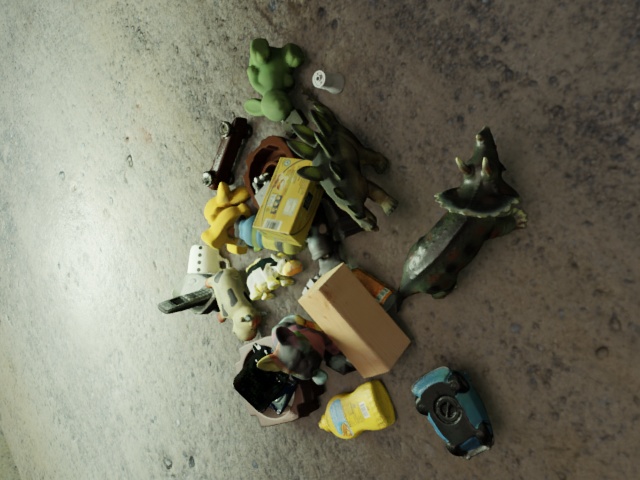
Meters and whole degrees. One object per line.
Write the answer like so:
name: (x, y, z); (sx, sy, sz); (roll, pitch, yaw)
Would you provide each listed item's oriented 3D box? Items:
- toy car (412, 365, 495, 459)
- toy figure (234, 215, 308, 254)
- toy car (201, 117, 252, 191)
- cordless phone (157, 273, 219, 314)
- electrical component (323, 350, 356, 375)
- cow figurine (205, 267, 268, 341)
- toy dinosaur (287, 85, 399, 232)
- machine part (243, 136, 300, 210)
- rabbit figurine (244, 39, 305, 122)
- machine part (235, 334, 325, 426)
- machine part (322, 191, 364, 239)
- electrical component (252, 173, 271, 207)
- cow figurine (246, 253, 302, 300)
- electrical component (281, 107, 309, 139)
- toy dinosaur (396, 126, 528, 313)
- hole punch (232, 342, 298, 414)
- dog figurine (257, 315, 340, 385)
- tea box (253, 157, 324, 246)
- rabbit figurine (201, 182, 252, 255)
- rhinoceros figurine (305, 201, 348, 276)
toy car: (0.253, 0.300, 0.969); (0.109, 0.103, 0.162); (-45, 70, 30)
toy figure: (-0.112, -0.012, 1.236); (0.180, 0.089, 0.082); (8, 144, 16)
toy car: (-0.235, -0.215, 1.339); (0.053, 0.089, 0.202); (37, 117, 28)
cordless phone: (-0.362, 0.151, 1.414); (0.147, 0.184, 0.088); (23, 112, 36)
electrical component: (0.048, 0.221, 1.163); (0.134, 0.058, 0.114); (23, 109, 36)
cow figurine: (-0.206, 0.161, 1.354); (0.127, 0.085, 0.195); (-35, 72, 43)
toy dinosaur: (0.036, -0.167, 1.052); (0.105, 0.198, 0.472); (-44, 33, 21)
machine part: (-0.101, -0.152, 1.256); (0.180, 0.056, 0.179); (3, 94, 39)
rabbit figurine: (-0.112, -0.334, 1.195); (0.159, 0.121, 0.170); (-38, 54, 52)
machine part: (-0.096, 0.324, 1.272); (0.201, 0.087, 0.201); (-27, 77, 36)
machine part: (0.048, -0.064, 1.135); (0.039, 0.084, 0.139); (89, 157, -56)
electrical component: (-0.117, -0.103, 1.206); (0.078, 0.045, 0.102); (-33, 71, 33)
cow figurine: (-0.110, 0.071, 1.277); (0.167, 0.068, 0.098); (-37, 65, 34)
electrical component: (-0.059, -0.264, 1.233); (0.063, 0.021, 0.094); (-45, 67, 33)
toy dinosaur: (0.215, 0.013, 0.921); (0.131, 0.192, 0.404); (47, 119, 29)
hole punch: (-0.110, 0.311, 1.184); (0.142, 0.092, 0.116); (34, 84, 35)
dog figurine: (-0.060, 0.210, 1.066); (0.192, 0.219, 0.108); (31, 90, 33)
tea box: (-0.059, -0.081, 1.113); (0.098, 0.068, 0.169); (13, 71, 30)
rabbit figurine: (-0.242, -0.065, 1.348); (0.173, 0.122, 0.162); (37, 114, 52)
rhinoceros figurine: (-0.002, -0.003, 1.156); (0.073, 0.112, 0.190); (-26, 62, 10)
